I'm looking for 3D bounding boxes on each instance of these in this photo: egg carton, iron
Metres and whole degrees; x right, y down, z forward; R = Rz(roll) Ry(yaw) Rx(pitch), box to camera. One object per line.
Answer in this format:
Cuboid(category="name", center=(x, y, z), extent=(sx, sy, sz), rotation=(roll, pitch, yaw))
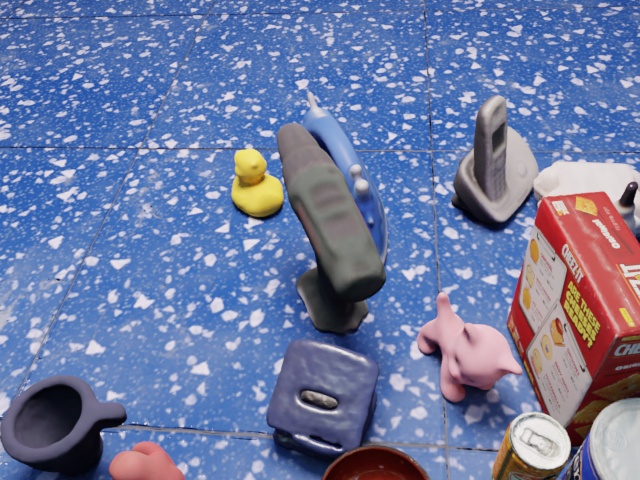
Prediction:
Cuboid(category="egg carton", center=(0.374, -0.055, 0.790), extent=(0.150, 0.069, 0.107), rotation=(2, 47, 7))
Cuboid(category="iron", center=(0.031, -0.092, 0.805), extent=(0.119, 0.142, 0.257), rotation=(-19, 48, -13))

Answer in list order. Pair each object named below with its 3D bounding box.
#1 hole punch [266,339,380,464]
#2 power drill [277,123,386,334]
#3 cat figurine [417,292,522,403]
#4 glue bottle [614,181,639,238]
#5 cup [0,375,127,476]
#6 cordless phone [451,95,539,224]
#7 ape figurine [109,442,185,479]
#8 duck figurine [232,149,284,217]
Cuboid(category="hole punch", center=(0.006, 0.170, 0.598), extent=(0.108, 0.091, 0.101), rotation=(12, 49, 16))
Cuboid(category="power drill", center=(0.006, 0.002, 0.674), extent=(0.076, 0.209, 0.229), rotation=(-19, 48, -12))
Cuboid(category="cat figurine", center=(0.158, 0.113, 0.619), extent=(0.067, 0.118, 0.127), rotation=(-17, 48, -11))
Cuboid(category="glue bottle", center=(0.341, -0.002, 0.672), extent=(0.078, 0.173, 0.037), rotation=(-22, 49, -15))
Cuboid(category="cup", center=(-0.249, 0.199, 0.591), extent=(0.117, 0.095, 0.091), rotation=(-7, 47, -2))
Cuboid(category="cordless phone", center=(0.251, -0.128, 0.790), extent=(0.094, 0.185, 0.148), rotation=(26, 54, 26))
Cuboid(category="ape figurine", center=(-0.174, 0.232, 0.555), extent=(0.076, 0.092, 0.078), rotation=(15, 50, 18))
Cuboid(category="duck figurine", center=(-0.098, -0.093, 0.855), extent=(0.078, 0.086, 0.104), rotation=(-24, 50, -17))
